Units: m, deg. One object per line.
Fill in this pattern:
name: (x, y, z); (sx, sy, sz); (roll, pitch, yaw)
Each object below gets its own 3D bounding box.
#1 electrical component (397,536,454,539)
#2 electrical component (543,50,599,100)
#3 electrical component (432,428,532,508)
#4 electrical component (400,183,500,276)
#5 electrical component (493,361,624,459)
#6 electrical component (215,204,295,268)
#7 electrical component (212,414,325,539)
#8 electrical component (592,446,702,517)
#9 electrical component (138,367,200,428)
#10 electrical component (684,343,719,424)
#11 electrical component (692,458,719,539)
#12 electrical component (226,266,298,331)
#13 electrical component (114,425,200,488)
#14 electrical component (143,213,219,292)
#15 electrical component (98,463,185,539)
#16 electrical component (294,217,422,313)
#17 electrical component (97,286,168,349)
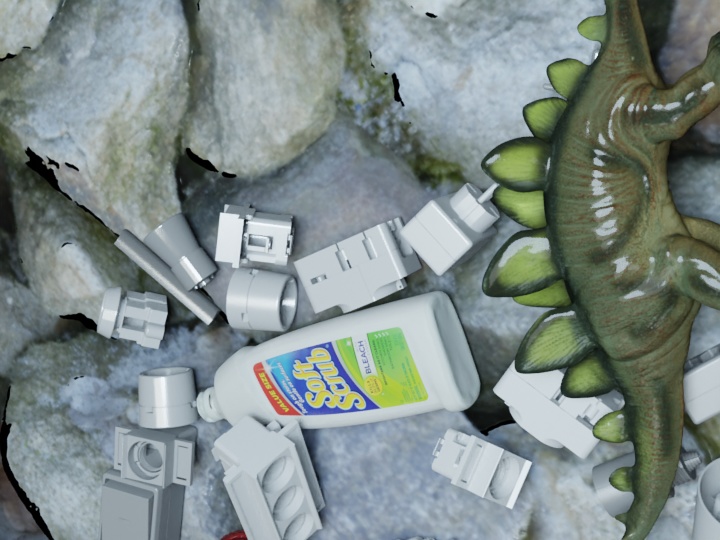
electrical component: (0.056, 0.251, 0.932); (0.062, 0.048, 0.048); (-24, 90, 16)
electrical component: (0.175, -0.126, 0.819); (0.076, 0.047, 0.083); (12, 103, 20)
electrical component: (0.098, 0.161, 0.884); (0.064, 0.081, 0.042); (17, 80, 45)
electrical component: (0.084, -0.043, 0.848); (0.076, 0.083, 0.047); (-45, 82, 21)
electrical component: (0.158, 0.103, 0.863); (0.089, 0.050, 0.055); (37, 110, 11)
electrical component: (-0.089, -0.029, 0.925); (0.064, 0.081, 0.042); (8, 103, -4)
electrical component: (-0.080, 0.186, 0.931); (0.063, 0.079, 0.121); (30, 147, 37)
electrical component: (0.230, 0.162, 0.849); (0.081, 0.043, 0.043); (-26, 89, 22)
electrical component: (-0.177, 0.117, 0.991); (0.055, 0.055, 0.047); (-2, 95, 21)
electrical component: (0.291, 0.092, 0.812); (0.083, 0.047, 0.075); (-34, 86, 22)
electrical component: (0.299, 0.187, 0.801); (0.099, 0.099, 0.064); (13, 110, 18)
electrical component: (-0.085, 0.026, 0.940); (0.047, 0.055, 0.055); (6, 101, 16)
electrical component: (-0.184, 0.167, 0.997); (0.081, 0.064, 0.042); (9, 103, 20)
electrical component: (-0.158, -0.013, 0.969); (0.044, 0.044, 0.065); (-37, 90, 22)
electrical component: (-0.209, 0.234, 1.019); (0.062, 0.061, 0.096); (12, 103, 18)
electrical component: (0.000, 0.000, 0.905); (0.089, 0.050, 0.055); (-23, 91, 23)
electrical component: (-0.208, 0.042, 0.982); (0.055, 0.066, 0.048); (13, 106, -16)
